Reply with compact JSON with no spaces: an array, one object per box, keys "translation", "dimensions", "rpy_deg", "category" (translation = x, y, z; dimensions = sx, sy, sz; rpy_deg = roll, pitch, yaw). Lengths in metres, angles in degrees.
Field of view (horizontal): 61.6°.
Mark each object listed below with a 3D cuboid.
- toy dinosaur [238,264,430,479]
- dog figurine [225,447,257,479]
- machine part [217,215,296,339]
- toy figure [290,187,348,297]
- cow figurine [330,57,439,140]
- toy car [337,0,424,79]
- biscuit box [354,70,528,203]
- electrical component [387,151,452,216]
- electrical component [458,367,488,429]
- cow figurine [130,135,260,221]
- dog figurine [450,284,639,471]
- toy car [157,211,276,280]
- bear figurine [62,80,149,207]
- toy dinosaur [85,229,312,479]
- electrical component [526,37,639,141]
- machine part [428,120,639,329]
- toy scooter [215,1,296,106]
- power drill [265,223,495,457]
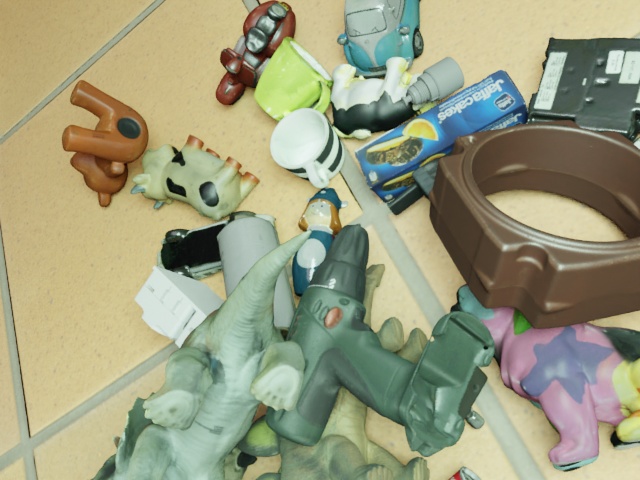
[{"translation":[0.008,0.230,0.563],"dimensions":[0.199,0.105,0.471],"rpy_deg":[-14,50,40],"category":"toy dinosaur"},{"translation":[-0.160,0.329,0.656],"dimensions":[0.172,0.121,0.190],"rpy_deg":[-27,29,44],"category":"dog figurine"},{"translation":[-0.074,0.056,0.630],"dimensions":[0.079,0.079,0.243],"rpy_deg":[-31,49,15],"category":"machine part"},{"translation":[0.000,-0.002,0.694],"dimensions":[0.064,0.058,0.154],"rpy_deg":[10,73,-9],"category":"toy figure"},{"translation":[0.093,-0.180,0.698],"dimensions":[0.168,0.068,0.098],"rpy_deg":[4,80,32],"category":"cow figurine"},{"translation":[0.082,-0.310,0.730],"dimensions":[0.109,0.102,0.161],"rpy_deg":[3,76,27],"category":"toy car"},{"translation":[0.147,-0.123,0.653],"dimensions":[0.203,0.062,0.059],"rpy_deg":[-29,64,17],"category":"biscuit box"},{"translation":[0.139,-0.059,0.628],"dimensions":[0.119,0.074,0.048],"rpy_deg":[-36,60,8],"category":"electrical component"},{"translation":[0.146,0.151,0.562],"dimensions":[0.063,0.094,0.021],"rpy_deg":[-48,10,-25],"category":"electrical component"},{"translation":[-0.201,-0.089,0.815],"dimensions":[0.195,0.085,0.127],"rpy_deg":[29,82,31],"category":"cow figurine"},{"translation":[0.231,0.093,0.512],"dimensions":[0.192,0.108,0.219],"rpy_deg":[-28,60,18],"category":"dog figurine"},{"translation":[-0.150,0.012,0.768],"dimensions":[0.202,0.056,0.073],"rpy_deg":[-14,74,24],"category":"toy car"},{"translation":[-0.356,-0.142,0.859],"dimensions":[0.196,0.132,0.120],"rpy_deg":[-26,56,46],"category":"bear figurine"},{"translation":[-0.102,0.143,0.498],"dimensions":[0.404,0.131,0.192],"rpy_deg":[-57,18,12],"category":"toy dinosaur"},{"translation":[0.305,-0.156,0.585],"dimensions":[0.134,0.058,0.115],"rpy_deg":[16,83,31],"category":"electrical component"},{"translation":[0.220,-0.027,0.500],"dimensions":[0.201,0.087,0.201],"rpy_deg":[-11,44,-8],"category":"machine part"},{"translation":[-0.100,-0.282,0.799],"dimensions":[0.075,0.135,0.184],"rpy_deg":[35,95,-7],"category":"toy scooter"},{"translation":[0.046,0.086,0.491],"dimensions":[0.208,0.086,0.232],"rpy_deg":[9,67,46],"category":"power drill"}]
